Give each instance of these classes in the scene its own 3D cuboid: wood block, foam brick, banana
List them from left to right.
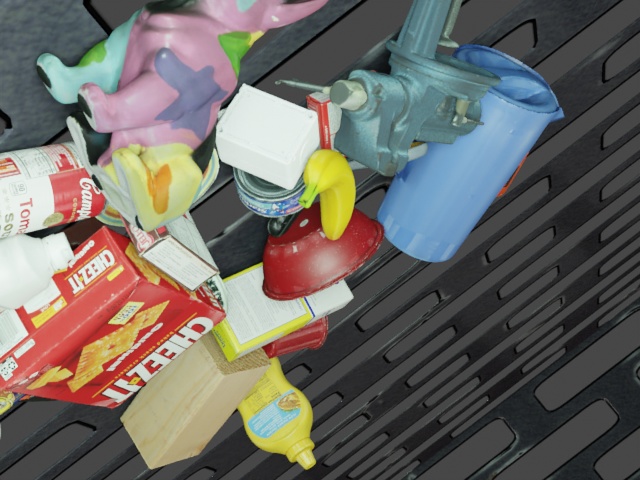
[{"bbox_3d":[-0.233,0.022,1.026,0.078,0.053,0.051,-28,155,-23],"label":"foam brick"},{"bbox_3d":[-0.166,0.199,1.406,0.090,0.090,0.206,-8,144,-49],"label":"wood block"},{"bbox_3d":[0.008,-0.049,1.055,0.069,0.037,0.197,-59,166,-3],"label":"banana"}]

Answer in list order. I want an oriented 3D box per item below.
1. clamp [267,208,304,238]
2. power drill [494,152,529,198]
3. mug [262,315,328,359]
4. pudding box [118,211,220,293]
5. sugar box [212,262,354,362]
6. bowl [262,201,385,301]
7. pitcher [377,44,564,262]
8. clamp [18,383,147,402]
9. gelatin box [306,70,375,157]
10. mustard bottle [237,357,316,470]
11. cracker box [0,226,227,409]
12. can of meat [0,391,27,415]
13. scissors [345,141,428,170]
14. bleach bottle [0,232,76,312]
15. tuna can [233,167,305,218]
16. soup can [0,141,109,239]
[{"bbox_3d":[-0.013,-0.078,1.172,0.171,0.039,0.120,-46,161,4],"label":"clamp"},{"bbox_3d":[0.186,-0.093,1.408,0.187,0.057,0.185,-19,152,-33],"label":"power drill"},{"bbox_3d":[-0.042,0.107,1.398,0.081,0.093,0.117,-13,178,-35],"label":"mug"},{"bbox_3d":[-0.145,-0.011,0.982,0.039,0.090,0.113,-33,153,7],"label":"pudding box"},{"bbox_3d":[-0.055,0.072,1.317,0.175,0.093,0.048,-22,167,-31],"label":"sugar box"},{"bbox_3d":[-0.008,0.002,1.244,0.162,0.162,0.055,-33,113,-9],"label":"bowl"},{"bbox_3d":[0.152,-0.097,1.234,0.144,0.149,0.243,-24,149,-52],"label":"pitcher"},{"bbox_3d":[-0.251,0.145,1.229,0.209,0.036,0.165,-5,153,-44],"label":"clamp"},{"bbox_3d":[0.031,-0.129,1.119,0.089,0.030,0.073,-26,130,-26],"label":"gelatin box"},{"bbox_3d":[-0.066,0.237,1.488,0.096,0.192,0.058,-36,157,-4],"label":"mustard bottle"},{"bbox_3d":[-0.202,0.083,1.022,0.164,0.072,0.213,-39,159,5],"label":"cracker box"},{"bbox_3d":[-0.328,0.124,1.046,0.084,0.057,0.102,-37,131,9],"label":"can of meat"},{"bbox_3d":[0.030,-0.076,1.117,0.201,0.016,0.096,-24,-163,-32],"label":"scissors"},{"bbox_3d":[-0.326,0.050,0.877,0.250,0.068,0.102,-23,161,-11],"label":"bleach bottle"},{"bbox_3d":[-0.045,-0.068,1.083,0.086,0.086,0.034,-33,155,-11],"label":"tuna can"},{"bbox_3d":[-0.235,-0.042,0.883,0.102,0.068,0.069,-17,149,-38],"label":"soup can"}]
